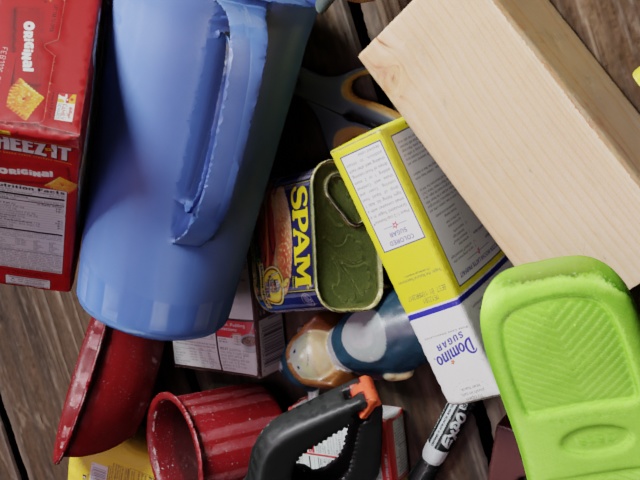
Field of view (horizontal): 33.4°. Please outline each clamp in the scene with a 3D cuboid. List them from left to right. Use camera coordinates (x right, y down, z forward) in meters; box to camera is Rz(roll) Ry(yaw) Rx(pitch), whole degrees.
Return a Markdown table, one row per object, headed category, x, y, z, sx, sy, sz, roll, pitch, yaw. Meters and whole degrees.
| category | x | y | z | sx | sy | sz | roll | pitch | yaw |
| --- | --- | --- | --- | --- | --- | --- | --- | --- | --- |
| clamp | -0.030 | 0.178 | 0.751 | 0.210 | 0.164 | 0.036 | -61 | 25 | 23 |

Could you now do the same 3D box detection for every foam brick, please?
| category | x | y | z | sx | sy | sz | roll | pitch | yaw |
| --- | --- | --- | --- | --- | --- | --- | --- | --- | --- |
| foam brick | 0.144 | 0.153 | 0.703 | 0.053 | 0.051 | 0.078 | 14 | 109 | 29 |

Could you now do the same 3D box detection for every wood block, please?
| category | x | y | z | sx | sy | sz | roll | pitch | yaw |
| --- | --- | --- | --- | --- | --- | --- | --- | --- | --- |
| wood block | 0.131 | -0.061 | 0.637 | 0.091 | 0.090 | 0.206 | -42 | 77 | 33 |

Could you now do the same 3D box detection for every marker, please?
| category | x | y | z | sx | sy | sz | roll | pitch | yaw |
| --- | --- | --- | --- | --- | --- | --- | --- | --- | --- |
| marker | 0.092 | 0.130 | 0.752 | 0.020 | 0.020 | 0.121 | 34 | 117 | 22 |

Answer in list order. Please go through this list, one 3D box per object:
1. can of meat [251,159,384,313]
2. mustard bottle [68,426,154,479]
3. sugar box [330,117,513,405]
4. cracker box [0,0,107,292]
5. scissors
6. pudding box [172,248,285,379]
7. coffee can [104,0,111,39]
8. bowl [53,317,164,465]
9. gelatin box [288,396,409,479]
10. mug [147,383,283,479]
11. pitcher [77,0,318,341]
| category | x | y | z | sx | sy | sz | roll | pitch | yaw |
| --- | --- | --- | --- | --- | --- | --- | --- | --- | --- |
| can of meat | -0.005 | 0.001 | 0.741 | 0.084 | 0.057 | 0.102 | -9 | 82 | 54 |
| mustard bottle | -0.121 | 0.213 | 0.886 | 0.192 | 0.058 | 0.096 | 14 | 103 | 30 |
| sugar box | 0.078 | 0.007 | 0.676 | 0.048 | 0.093 | 0.176 | -20 | 96 | 34 |
| cracker box | -0.189 | -0.084 | 0.725 | 0.214 | 0.072 | 0.164 | 116 | 158 | -59 |
| scissors | -0.010 | -0.094 | 0.764 | 0.202 | 0.016 | 0.096 | 14 | 109 | 30 |
| pudding box | -0.076 | 0.046 | 0.827 | 0.090 | 0.039 | 0.113 | 3 | 103 | 34 |
| coffee can | -0.192 | -0.194 | 0.805 | 0.141 | 0.102 | 0.103 | -21 | 90 | 35 |
| bowl | -0.165 | 0.107 | 0.858 | 0.055 | 0.162 | 0.162 | 17 | 117 | -14 |
| gelatin box | 0.021 | 0.159 | 0.798 | 0.089 | 0.030 | 0.073 | 1 | 103 | 33 |
| mug | -0.083 | 0.154 | 0.825 | 0.117 | 0.081 | 0.093 | 12 | 106 | 56 |
| pitcher | -0.088 | -0.057 | 0.703 | 0.145 | 0.149 | 0.243 | 20 | 108 | 21 |
